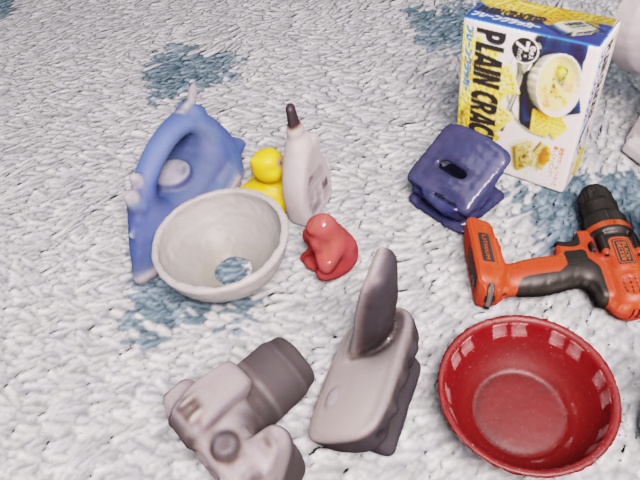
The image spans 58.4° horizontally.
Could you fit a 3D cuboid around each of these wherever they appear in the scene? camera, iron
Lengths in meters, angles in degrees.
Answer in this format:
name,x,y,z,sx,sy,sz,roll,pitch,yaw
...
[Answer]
name,x,y,z,sx,sy,sz,roll,pitch,yaw
camera,-0.063,0.163,0.549,0.137,0.101,0.142,-39,54,-23
iron,-0.198,-0.081,0.756,0.118,0.142,0.258,9,51,17

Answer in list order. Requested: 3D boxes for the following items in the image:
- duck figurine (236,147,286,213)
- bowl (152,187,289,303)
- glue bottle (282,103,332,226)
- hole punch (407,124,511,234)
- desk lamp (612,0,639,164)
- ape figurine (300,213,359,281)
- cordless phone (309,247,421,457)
name,x,y,z,sx,sy,sz,roll,pitch,yaw
duck figurine,-0.072,-0.084,0.775,0.104,0.086,0.077,-22,49,-10
bowl,-0.114,0.017,0.701,0.167,0.075,0.167,-5,49,5
glue bottle,-0.022,-0.100,0.722,0.037,0.173,0.078,18,55,24
hole punch,0.175,-0.079,0.727,0.101,0.091,0.108,-37,54,-21
desk lamp,0.452,-0.196,0.701,0.118,0.214,0.202,-22,49,-10
ape figurine,0.006,0.002,0.683,0.076,0.092,0.078,-3,49,7
cordless phone,0.039,0.104,0.527,0.094,0.185,0.148,9,51,17
